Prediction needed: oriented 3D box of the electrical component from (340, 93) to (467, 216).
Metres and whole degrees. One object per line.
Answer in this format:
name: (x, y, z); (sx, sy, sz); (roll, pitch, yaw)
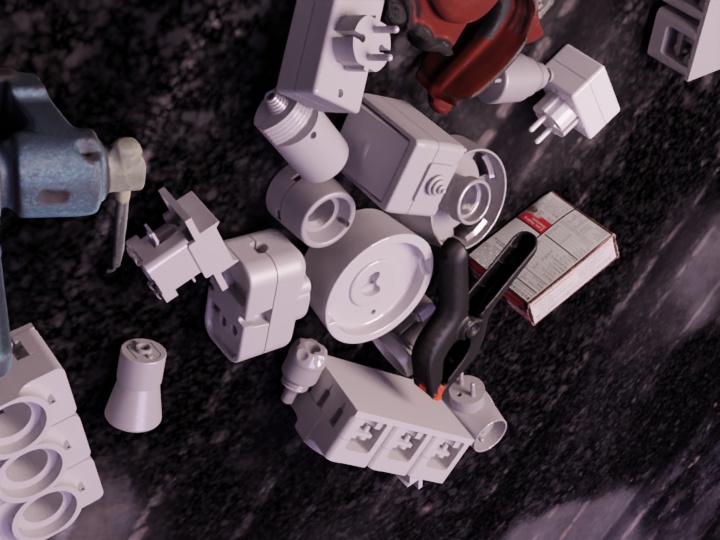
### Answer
electrical component: (0.028, -0.084, 0.810); (0.061, 0.096, 0.061); (2, 122, -43)

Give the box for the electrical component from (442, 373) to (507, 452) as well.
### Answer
electrical component: (0.110, 0.135, 1.103); (0.044, 0.077, 0.079); (-29, 139, -20)

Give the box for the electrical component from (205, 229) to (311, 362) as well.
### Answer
electrical component: (-0.079, 0.018, 0.836); (0.059, 0.054, 0.095); (-17, 136, -35)

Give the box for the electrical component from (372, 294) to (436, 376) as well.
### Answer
electrical component: (0.048, 0.061, 0.994); (0.057, 0.058, 0.078); (-41, 143, -10)

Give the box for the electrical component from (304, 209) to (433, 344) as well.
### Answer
electrical component: (0.000, 0.000, 0.890); (0.108, 0.060, 0.108); (-25, 138, -25)

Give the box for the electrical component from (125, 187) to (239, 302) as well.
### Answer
electrical component: (-0.130, -0.014, 0.771); (0.064, 0.042, 0.081); (-35, 141, -11)

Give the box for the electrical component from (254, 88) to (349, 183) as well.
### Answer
electrical component: (-0.045, -0.101, 0.769); (0.043, 0.043, 0.081); (-45, 142, -1)

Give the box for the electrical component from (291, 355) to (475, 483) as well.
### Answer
electrical component: (0.017, 0.141, 0.991); (0.150, 0.089, 0.061); (20, 110, -39)

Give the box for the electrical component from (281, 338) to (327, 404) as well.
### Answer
electrical component: (-0.053, 0.091, 0.945); (0.035, 0.035, 0.061); (0, 126, -43)

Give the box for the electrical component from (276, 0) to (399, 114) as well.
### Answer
electrical component: (-0.006, -0.150, 0.712); (0.047, 0.076, 0.083); (16, 85, -49)

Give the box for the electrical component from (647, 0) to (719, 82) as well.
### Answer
electrical component: (0.355, -0.257, 0.988); (0.186, 0.060, 0.105); (-23, 137, -27)

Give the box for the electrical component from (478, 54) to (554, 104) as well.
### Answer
electrical component: (0.128, -0.158, 0.882); (0.078, 0.040, 0.040); (-11, 131, -37)

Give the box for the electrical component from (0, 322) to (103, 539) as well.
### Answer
electrical component: (-0.248, 0.126, 0.772); (0.089, 0.062, 0.150); (-27, 138, -24)

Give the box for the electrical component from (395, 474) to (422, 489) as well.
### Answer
electrical component: (0.061, 0.186, 1.134); (0.064, 0.042, 0.081); (-27, 140, -25)

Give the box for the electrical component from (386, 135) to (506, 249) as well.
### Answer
electrical component: (0.075, -0.066, 0.918); (0.099, 0.064, 0.099); (-21, 123, -35)

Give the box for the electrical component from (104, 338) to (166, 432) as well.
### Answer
electrical component: (-0.170, 0.086, 0.826); (0.044, 0.044, 0.065); (-9, 125, -38)

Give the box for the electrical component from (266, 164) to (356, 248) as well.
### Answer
electrical component: (-0.036, -0.050, 0.821); (0.055, 0.047, 0.055); (-25, 138, -25)

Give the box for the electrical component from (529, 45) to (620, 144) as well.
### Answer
electrical component: (0.178, -0.142, 0.937); (0.077, 0.047, 0.065); (-44, 143, -2)
